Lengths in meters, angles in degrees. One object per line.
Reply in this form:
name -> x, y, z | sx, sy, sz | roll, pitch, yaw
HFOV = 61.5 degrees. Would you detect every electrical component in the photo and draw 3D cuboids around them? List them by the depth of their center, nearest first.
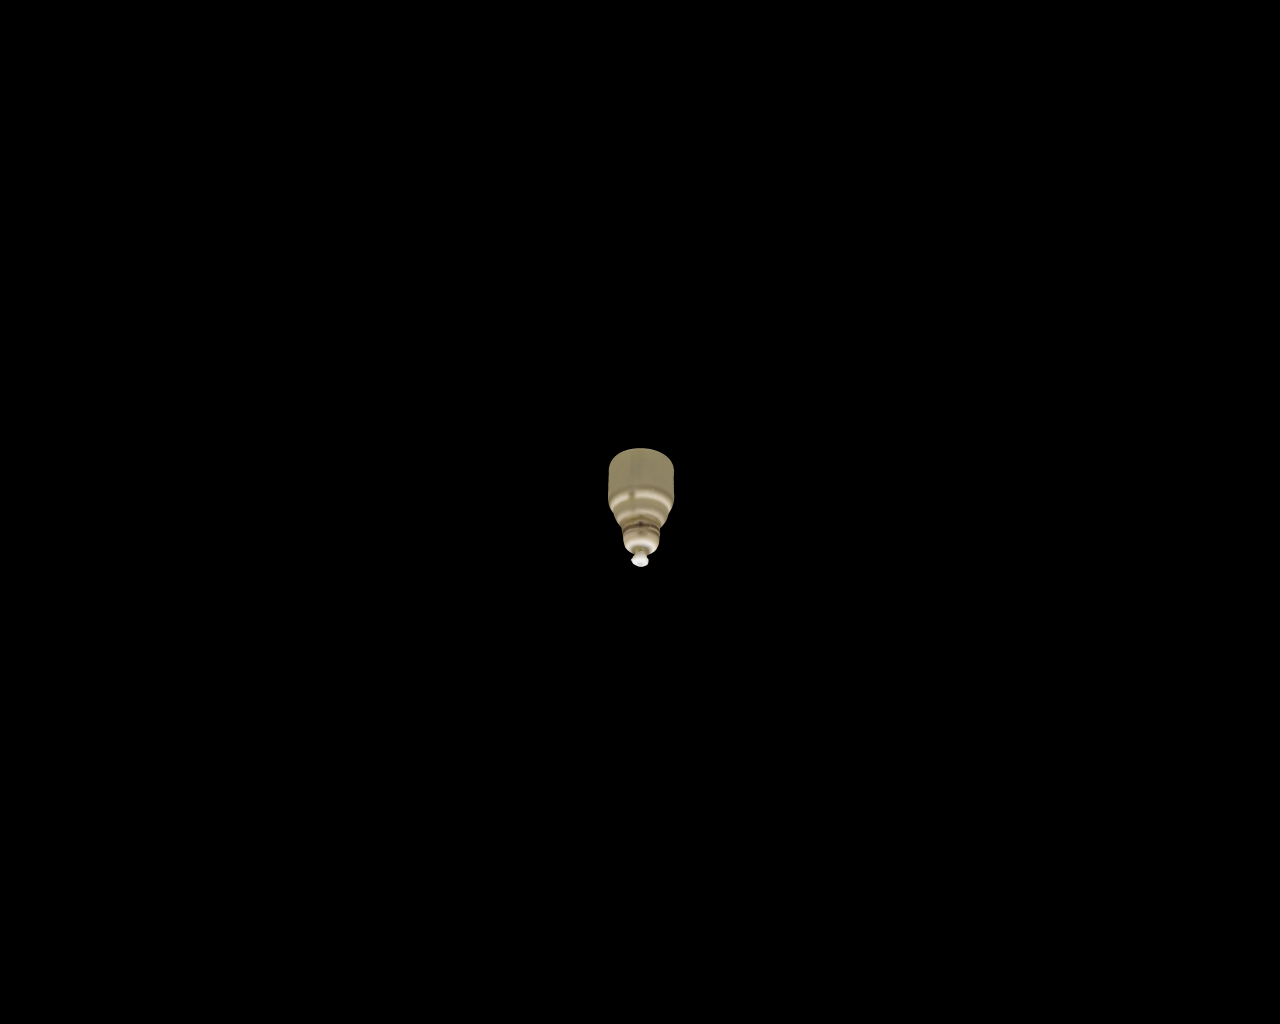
electrical component -> 0.001, -0.003, 0.650 | 0.040, 0.078, 0.040 | 0, -32, 0
